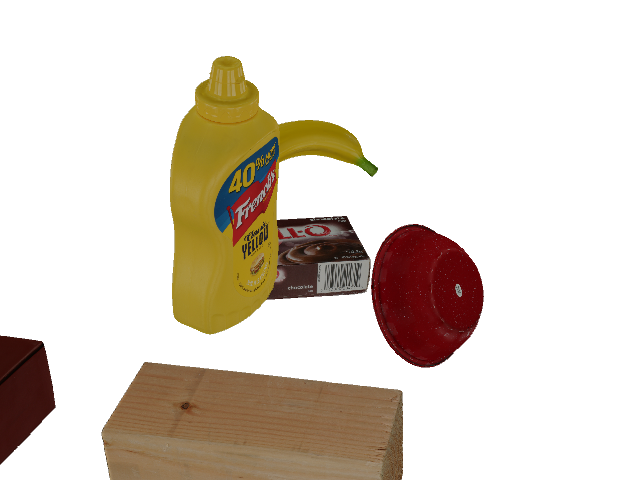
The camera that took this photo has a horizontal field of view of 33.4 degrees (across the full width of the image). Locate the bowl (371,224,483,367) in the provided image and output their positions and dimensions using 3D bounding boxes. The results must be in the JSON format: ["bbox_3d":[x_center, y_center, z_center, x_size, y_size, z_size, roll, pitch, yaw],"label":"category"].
[{"bbox_3d":[0.130,0.058,1.175,0.161,0.162,0.055,0,-8,-44],"label":"bowl"}]

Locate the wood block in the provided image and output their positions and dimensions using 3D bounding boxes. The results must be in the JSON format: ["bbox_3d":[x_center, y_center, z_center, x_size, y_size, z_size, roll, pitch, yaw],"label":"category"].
[{"bbox_3d":[-0.046,0.161,0.803,0.206,0.090,0.090,5,31,13],"label":"wood block"}]

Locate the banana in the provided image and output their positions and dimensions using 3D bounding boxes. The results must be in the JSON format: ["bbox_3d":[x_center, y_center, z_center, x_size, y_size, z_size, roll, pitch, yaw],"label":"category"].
[{"bbox_3d":[-0.021,-0.097,1.126,0.197,0.037,0.070,-7,49,-41],"label":"banana"}]

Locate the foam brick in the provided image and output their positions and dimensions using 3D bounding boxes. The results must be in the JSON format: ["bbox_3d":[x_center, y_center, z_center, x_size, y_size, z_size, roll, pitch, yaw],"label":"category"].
[{"bbox_3d":[-0.214,0.102,0.677,0.053,0.051,0.078,6,29,22],"label":"foam brick"}]

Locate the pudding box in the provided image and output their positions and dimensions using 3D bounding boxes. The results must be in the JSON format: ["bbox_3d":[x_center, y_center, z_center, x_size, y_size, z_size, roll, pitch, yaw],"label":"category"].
[{"bbox_3d":[-0.021,0.014,0.939,0.113,0.039,0.090,-1,27,-13],"label":"pudding box"}]

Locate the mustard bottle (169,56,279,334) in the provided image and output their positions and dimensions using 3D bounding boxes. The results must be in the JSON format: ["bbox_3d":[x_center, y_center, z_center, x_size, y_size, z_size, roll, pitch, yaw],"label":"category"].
[{"bbox_3d":[-0.063,-0.035,0.723,0.058,0.192,0.096,22,40,23],"label":"mustard bottle"}]
